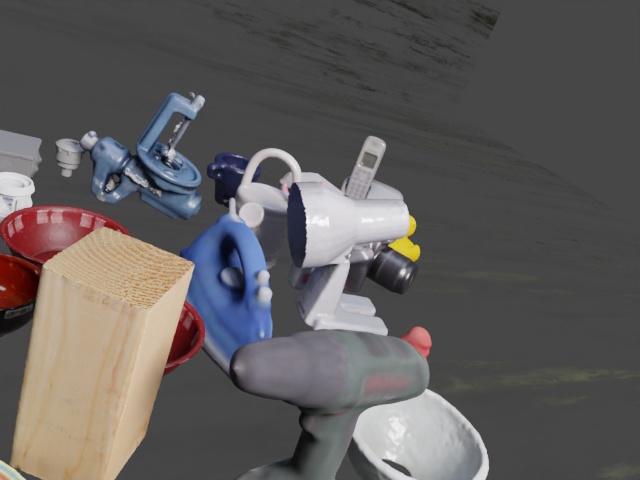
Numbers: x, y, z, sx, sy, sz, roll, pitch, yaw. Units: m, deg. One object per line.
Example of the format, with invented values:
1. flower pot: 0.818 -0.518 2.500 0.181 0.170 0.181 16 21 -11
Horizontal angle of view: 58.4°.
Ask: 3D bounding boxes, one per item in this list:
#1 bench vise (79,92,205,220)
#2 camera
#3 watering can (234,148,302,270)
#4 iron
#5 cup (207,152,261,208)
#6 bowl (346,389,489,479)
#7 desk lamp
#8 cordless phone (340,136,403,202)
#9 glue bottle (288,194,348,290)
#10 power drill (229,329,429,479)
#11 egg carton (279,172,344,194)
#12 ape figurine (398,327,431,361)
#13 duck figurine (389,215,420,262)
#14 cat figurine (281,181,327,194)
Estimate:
1. bench vise: -0.281 -0.149 0.943 0.208 0.220 0.121 9 27 -26
2. camera: 0.102 0.036 1.021 0.136 0.101 0.143 30 25 19
3. watering can: -0.091 -0.052 0.930 0.101 0.194 0.172 13 25 -18
4. iron: -0.104 0.058 0.750 0.119 0.141 0.257 6 28 -31
5. cup: -0.177 -0.109 1.100 0.091 0.095 0.118 35 27 28
6. bowl: 0.092 0.233 0.628 0.167 0.075 0.167 18 24 -8
7. desk lamp: 0.031 0.025 0.844 0.204 0.213 0.117 11 26 -23
8. cordless phone: 0.130 -0.130 1.293 0.147 0.185 0.094 19 24 -5
9. glue bottle: 0.008 0.003 0.922 0.078 0.173 0.037 4 29 -35
10. power drill: -0.005 0.167 0.519 0.230 0.208 0.075 -2 33 -42
11. egg carton: -0.015 -0.093 1.236 0.107 0.069 0.150 -4 35 -45
12. ape figurine: 0.121 0.161 0.784 0.078 0.092 0.076 0 32 -40
13. duck figurine: 0.173 -0.010 1.197 0.078 0.086 0.104 -2 33 -43
14. cat figurine: -0.024 -0.069 1.117 0.128 0.118 0.067 20 24 -3
